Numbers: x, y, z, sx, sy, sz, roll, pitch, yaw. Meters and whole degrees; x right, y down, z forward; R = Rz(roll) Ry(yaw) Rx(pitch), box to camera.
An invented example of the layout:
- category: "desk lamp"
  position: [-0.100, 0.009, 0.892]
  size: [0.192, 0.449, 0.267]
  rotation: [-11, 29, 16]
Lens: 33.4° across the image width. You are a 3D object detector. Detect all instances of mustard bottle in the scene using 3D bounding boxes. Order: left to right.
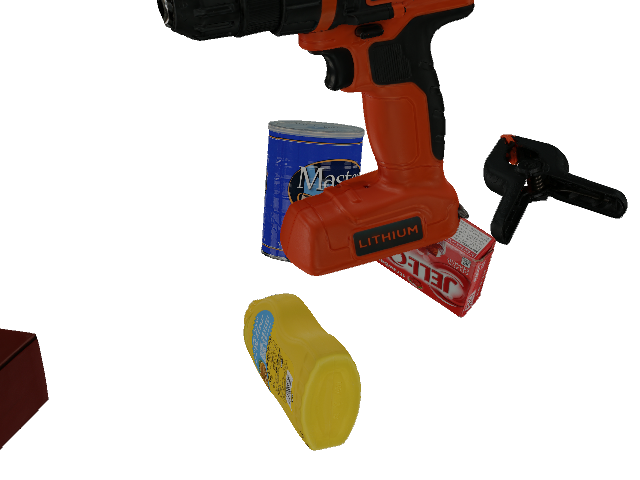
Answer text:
- category: "mustard bottle"
  position: [-0.027, 0.103, 0.983]
  size: [0.058, 0.096, 0.192]
  rotation: [-9, 26, -22]

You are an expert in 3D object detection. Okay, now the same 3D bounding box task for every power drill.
- category: "power drill"
  position: [0.011, -0.076, 0.573]
  size: [0.184, 0.188, 0.057]
  rotation: [-14, 34, -17]

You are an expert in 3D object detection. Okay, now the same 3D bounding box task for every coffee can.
- category: "coffee can"
  position: [-0.009, -0.053, 1.145]
  size: [0.103, 0.140, 0.103]
  rotation: [4, 11, -1]

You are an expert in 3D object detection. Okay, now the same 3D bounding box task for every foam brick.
- category: "foam brick"
  position: [-0.219, 0.097, 0.679]
  size: [0.053, 0.051, 0.078]
  rotation: [6, 29, 22]

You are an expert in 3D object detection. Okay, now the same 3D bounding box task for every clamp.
- category: "clamp"
  position: [0.208, -0.054, 0.984]
  size: [0.120, 0.039, 0.171]
  rotation: [-4, 33, 3]

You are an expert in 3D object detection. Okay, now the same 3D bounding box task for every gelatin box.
- category: "gelatin box"
  position: [0.080, 0.006, 0.779]
  size: [0.089, 0.030, 0.073]
  rotation: [35, -31, 20]
